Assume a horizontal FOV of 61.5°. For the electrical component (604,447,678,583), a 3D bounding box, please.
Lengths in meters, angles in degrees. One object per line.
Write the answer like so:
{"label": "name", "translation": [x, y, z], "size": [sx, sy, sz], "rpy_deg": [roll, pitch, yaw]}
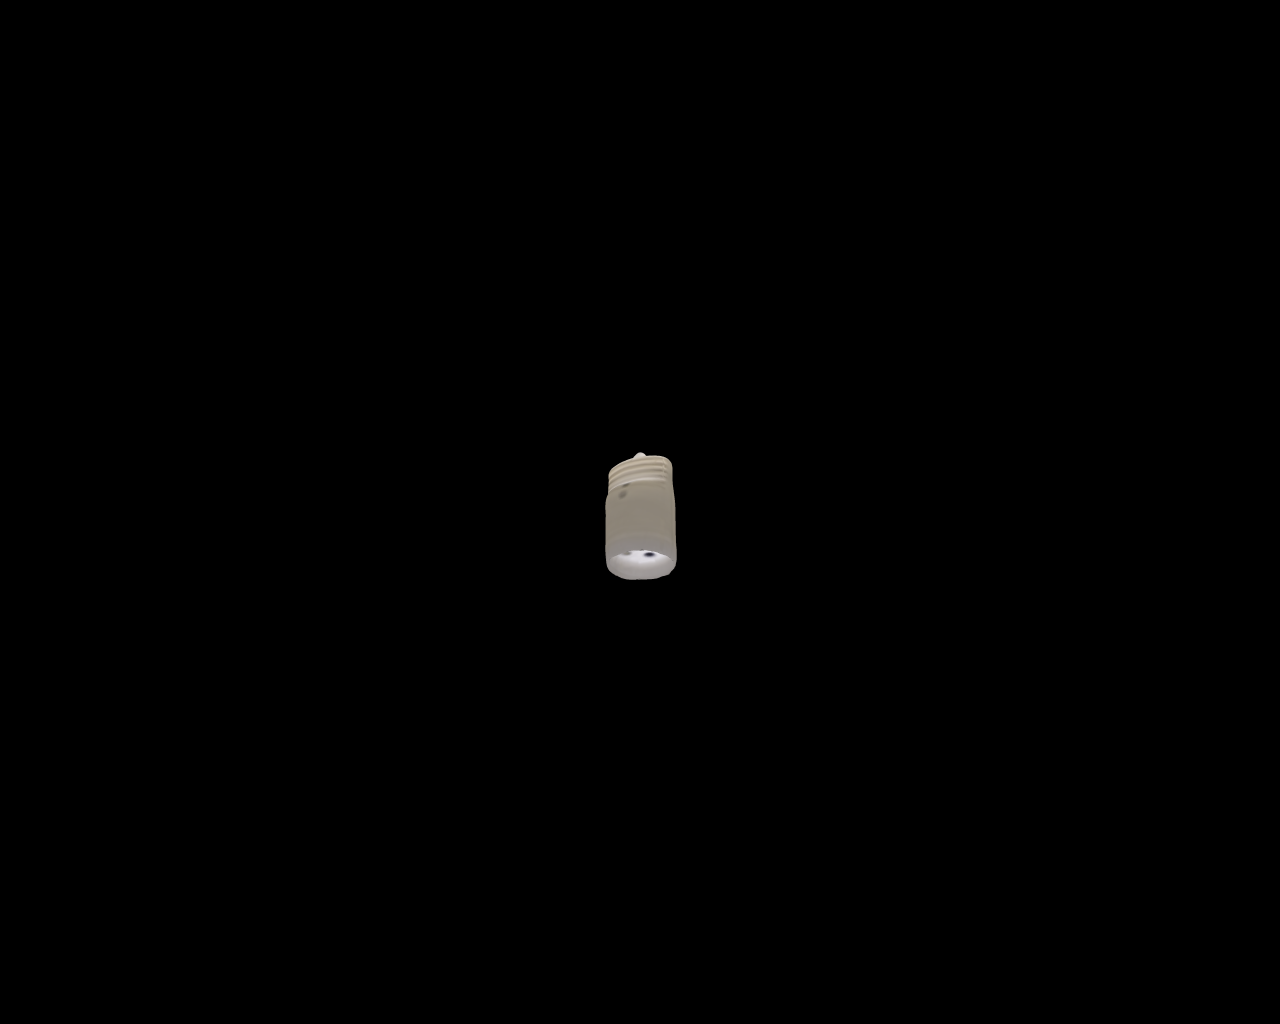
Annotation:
{"label": "electrical component", "translation": [0.001, -0.003, 0.650], "size": [0.043, 0.081, 0.043], "rpy_deg": [0, -29, 0]}
